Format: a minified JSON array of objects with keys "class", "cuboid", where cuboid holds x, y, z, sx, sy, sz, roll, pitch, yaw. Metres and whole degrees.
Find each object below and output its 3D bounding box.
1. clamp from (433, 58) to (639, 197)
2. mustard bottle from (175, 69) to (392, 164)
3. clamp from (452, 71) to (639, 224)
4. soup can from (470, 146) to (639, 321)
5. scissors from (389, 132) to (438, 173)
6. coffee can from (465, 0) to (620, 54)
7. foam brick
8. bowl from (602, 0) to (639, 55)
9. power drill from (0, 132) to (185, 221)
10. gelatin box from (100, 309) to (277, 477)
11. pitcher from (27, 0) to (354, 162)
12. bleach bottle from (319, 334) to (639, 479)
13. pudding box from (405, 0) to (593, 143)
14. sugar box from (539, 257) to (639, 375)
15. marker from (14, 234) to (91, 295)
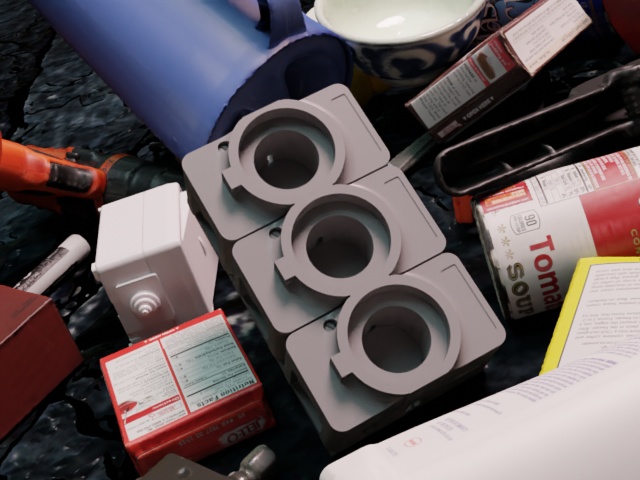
[{"class":"clamp","cuboid":[0.157,-0.070,0.558,0.165,0.036,0.209,-13,10,26]},{"class":"mustard bottle","cuboid":[-0.023,-0.116,0.822,0.192,0.058,0.096,-13,34,11]},{"class":"clamp","cuboid":[0.147,-0.060,0.649,0.120,0.039,0.171,2,34,42]},{"class":"soup can","cuboid":[0.133,-0.004,0.536,0.102,0.068,0.068,-16,30,8]},{"class":"scissors","cuboid":[0.045,-0.030,0.682,0.201,0.016,0.096,-30,33,-18]},{"class":"coffee can","cuboid":[0.155,-0.195,0.801,0.141,0.103,0.102,-1,35,29]},{"class":"foam brick","cuboid":[-0.187,0.072,0.617,0.053,0.051,0.078,10,41,36]},{"class":"bowl","cuboid":[0.249,-0.143,0.676,0.162,0.055,0.162,2,18,-1]},{"class":"power drill","cuboid":[-0.186,-0.044,0.710,0.185,0.057,0.187,8,-5,30]},{"class":"gelatin box","cuboid":[-0.070,0.080,0.556,0.073,0.030,0.089,-23,30,-9]},{"class":"pitcher","cuboid":[-0.101,-0.155,0.730,0.243,0.144,0.149,42,102,22]},{"class":"bleach bottle","cuboid":[0.126,0.051,0.342,0.250,0.068,0.102,-25,-3,-7]},{"class":"pudding box","cuboid":[0.120,-0.117,0.707,0.090,0.039,0.113,-36,5,43]},{"class":"sugar box","cuboid":[0.133,0.076,0.428,0.093,0.048,0.176,-1,39,30]},{"class":"marker","cuboid":[-0.198,0.038,0.711,0.020,0.020,0.121,4,37,35]}]
